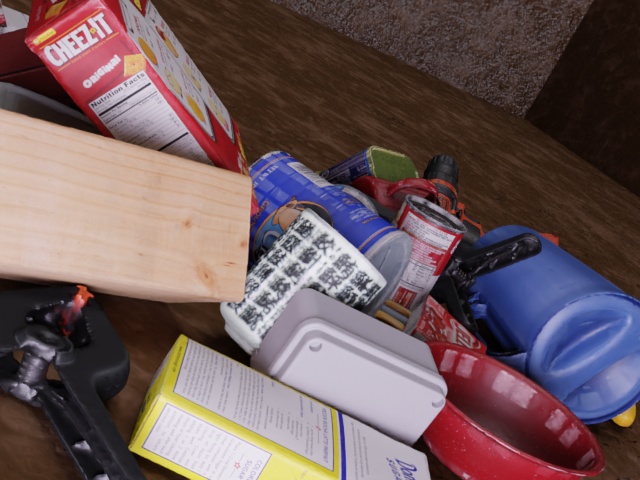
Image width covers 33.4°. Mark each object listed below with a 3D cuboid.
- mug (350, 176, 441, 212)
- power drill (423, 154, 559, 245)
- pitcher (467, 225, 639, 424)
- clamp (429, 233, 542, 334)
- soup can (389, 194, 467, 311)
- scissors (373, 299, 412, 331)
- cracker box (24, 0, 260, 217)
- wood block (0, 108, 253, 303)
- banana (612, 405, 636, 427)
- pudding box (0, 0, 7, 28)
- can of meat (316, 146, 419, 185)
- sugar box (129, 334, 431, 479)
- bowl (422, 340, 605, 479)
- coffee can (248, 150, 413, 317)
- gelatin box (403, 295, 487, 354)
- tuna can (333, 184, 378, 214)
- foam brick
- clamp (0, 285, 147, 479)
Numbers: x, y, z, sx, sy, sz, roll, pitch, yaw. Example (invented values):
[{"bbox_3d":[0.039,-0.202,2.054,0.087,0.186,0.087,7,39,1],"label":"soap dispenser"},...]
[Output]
[{"bbox_3d":[0.079,-0.029,1.154,0.081,0.117,0.093,14,52,-29],"label":"mug"},{"bbox_3d":[0.197,-0.011,1.299,0.187,0.057,0.184,27,45,-7],"label":"power drill"},{"bbox_3d":[0.219,0.072,1.074,0.149,0.145,0.243,36,9,-21],"label":"pitcher"},{"bbox_3d":[0.146,0.029,1.072,0.039,0.120,0.172,54,-10,-23],"label":"clamp"},{"bbox_3d":[0.089,0.016,1.040,0.068,0.102,0.068,26,16,-8],"label":"soup can"},{"bbox_3d":[0.014,0.048,0.971,0.201,0.016,0.096,26,16,-9],"label":"scissors"},{"bbox_3d":[-0.139,-0.119,0.848,0.213,0.072,0.164,54,10,-31],"label":"cracker box"},{"bbox_3d":[-0.151,-0.015,0.691,0.091,0.090,0.205,-5,-12,44],"label":"wood block"},{"bbox_3d":[0.328,0.158,1.131,0.070,0.037,0.197,35,17,27],"label":"banana"},{"bbox_3d":[-0.356,-0.231,0.984,0.113,0.090,0.039,-6,16,11],"label":"pudding box"},{"bbox_3d":[0.057,-0.065,1.244,0.101,0.084,0.057,9,62,-51],"label":"can of meat"},{"bbox_3d":[-0.018,0.125,0.623,0.176,0.048,0.093,30,15,-8],"label":"sugar box"},{"bbox_3d":[0.129,0.143,0.798,0.162,0.055,0.162,27,16,-8],"label":"bowl"},{"bbox_3d":[-0.006,0.001,0.922,0.140,0.103,0.102,35,17,22],"label":"coffee can"},{"bbox_3d":[0.109,0.093,0.931,0.073,0.030,0.089,43,20,-1],"label":"gelatin box"},{"bbox_3d":[0.014,-0.009,1.020,0.086,0.086,0.033,30,18,3],"label":"tuna can"},{"bbox_3d":[-0.239,-0.144,0.900,0.053,0.078,0.051,53,35,-52],"label":"foam brick"},{"bbox_3d":[-0.162,0.065,0.571,0.164,0.036,0.210,25,14,-13],"label":"clamp"}]
